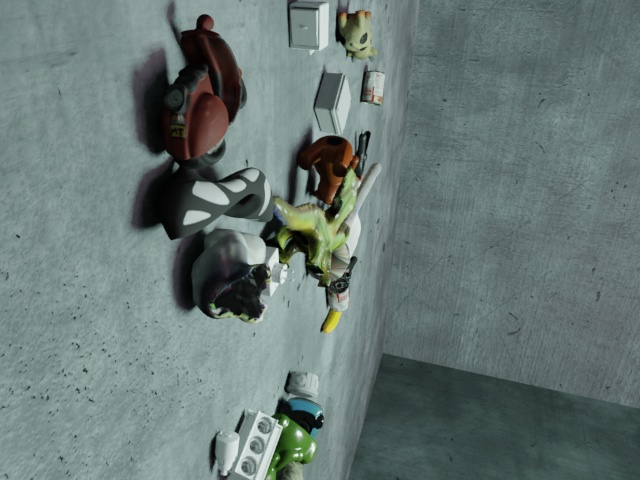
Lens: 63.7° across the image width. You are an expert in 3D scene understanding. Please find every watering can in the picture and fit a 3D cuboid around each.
[{"bbox_3d":[0.060,-0.030,1.352,0.229,0.104,0.340,-65,-179,-51],"label":"watering can"}]

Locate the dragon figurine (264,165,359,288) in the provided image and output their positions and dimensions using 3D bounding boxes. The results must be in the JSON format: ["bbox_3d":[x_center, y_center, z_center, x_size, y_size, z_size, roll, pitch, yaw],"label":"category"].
[{"bbox_3d":[0.003,-0.053,1.052,0.247,0.123,0.402,-61,162,-22],"label":"dragon figurine"}]

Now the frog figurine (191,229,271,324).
[{"bbox_3d":[-0.135,0.037,0.764,0.163,0.123,0.134,-120,-167,-50],"label":"frog figurine"}]
